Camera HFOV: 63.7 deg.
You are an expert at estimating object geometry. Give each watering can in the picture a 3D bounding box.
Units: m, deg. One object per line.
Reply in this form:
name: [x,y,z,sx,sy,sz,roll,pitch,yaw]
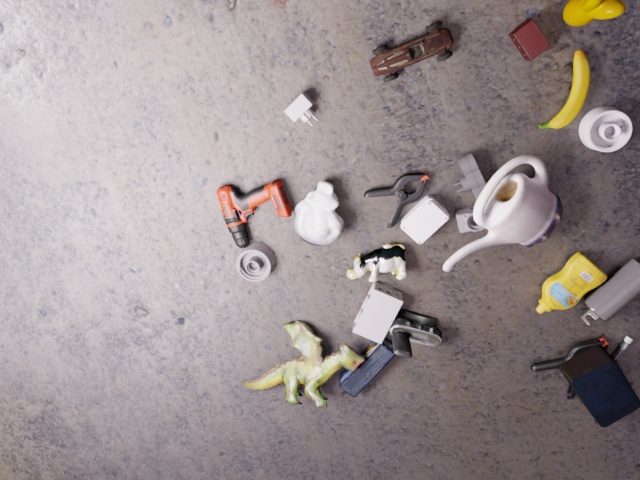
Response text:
watering can: [0.459,-0.043,1.273,0.223,0.106,0.344,23,105,-25]

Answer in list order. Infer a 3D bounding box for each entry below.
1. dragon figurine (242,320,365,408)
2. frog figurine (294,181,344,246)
dragon figurine: [-0.064,0.359,1.535,0.410,0.122,0.243,2,90,25]
frog figurine: [0.004,-0.068,1.360,0.138,0.124,0.156,33,124,16]
